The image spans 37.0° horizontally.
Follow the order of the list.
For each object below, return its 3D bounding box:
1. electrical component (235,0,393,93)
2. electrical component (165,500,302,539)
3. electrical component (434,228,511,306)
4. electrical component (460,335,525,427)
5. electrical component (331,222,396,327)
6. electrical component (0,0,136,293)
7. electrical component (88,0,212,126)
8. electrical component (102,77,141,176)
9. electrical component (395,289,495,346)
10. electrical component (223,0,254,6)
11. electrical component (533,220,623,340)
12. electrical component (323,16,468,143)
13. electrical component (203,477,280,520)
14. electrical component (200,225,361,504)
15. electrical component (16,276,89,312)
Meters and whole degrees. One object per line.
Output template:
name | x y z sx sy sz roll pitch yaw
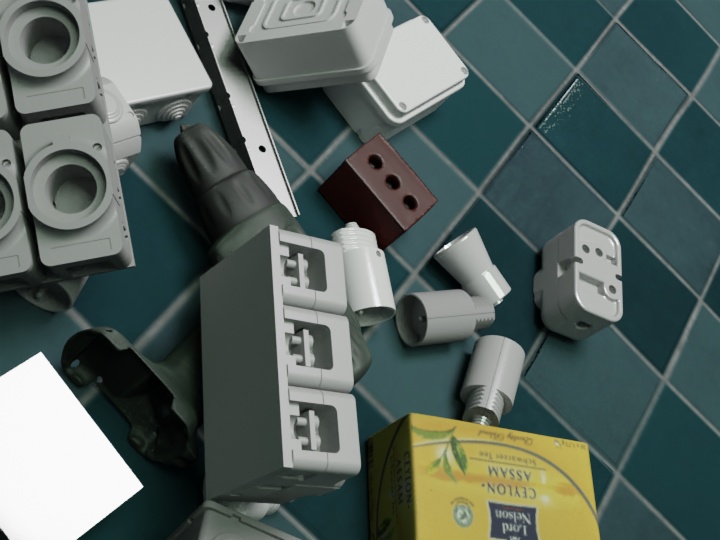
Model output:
electrical component | -0.036 -0.195 0.892 0.057 0.113 0.078 61 36 -44
electrical component | -0.080 0.197 0.663 0.100 0.099 0.048 28 40 -18
electrical component | 0.099 0.002 0.924 0.044 0.044 0.065 -37 93 -40
electrical component | 0.105 0.098 0.873 0.043 0.043 0.081 32 52 -15
electrical component | 0.000 0.000 0.858 0.043 0.043 0.081 3 64 -32
electrical component | -0.214 -0.087 0.677 0.105 0.060 0.186 -11 81 -7
electrical component | -0.176 -0.157 0.824 0.100 0.048 0.099 -21 78 -39
electrical component | -0.198 -0.095 0.757 0.051 0.080 0.080 -29 83 -45
electrical component | 0.074 0.038 0.885 0.081 0.043 0.043 -3 67 -34
electrical component | -0.078 -0.250 0.943 0.081 0.043 0.043 2 64 -33
electrical component | 0.196 0.011 0.969 0.054 0.059 0.095 22 55 -22
electrical component | 0.033 -0.171 0.963 0.113 0.057 0.078 -35 87 -40
electrical component | -0.072 0.149 0.730 0.062 0.048 0.048 8 61 -38
electrical component | -0.049 0.062 0.669 0.062 0.089 0.150 12 61 -35
electrical component | -0.199 -0.016 0.736 0.043 0.043 0.081 32 52 -15
